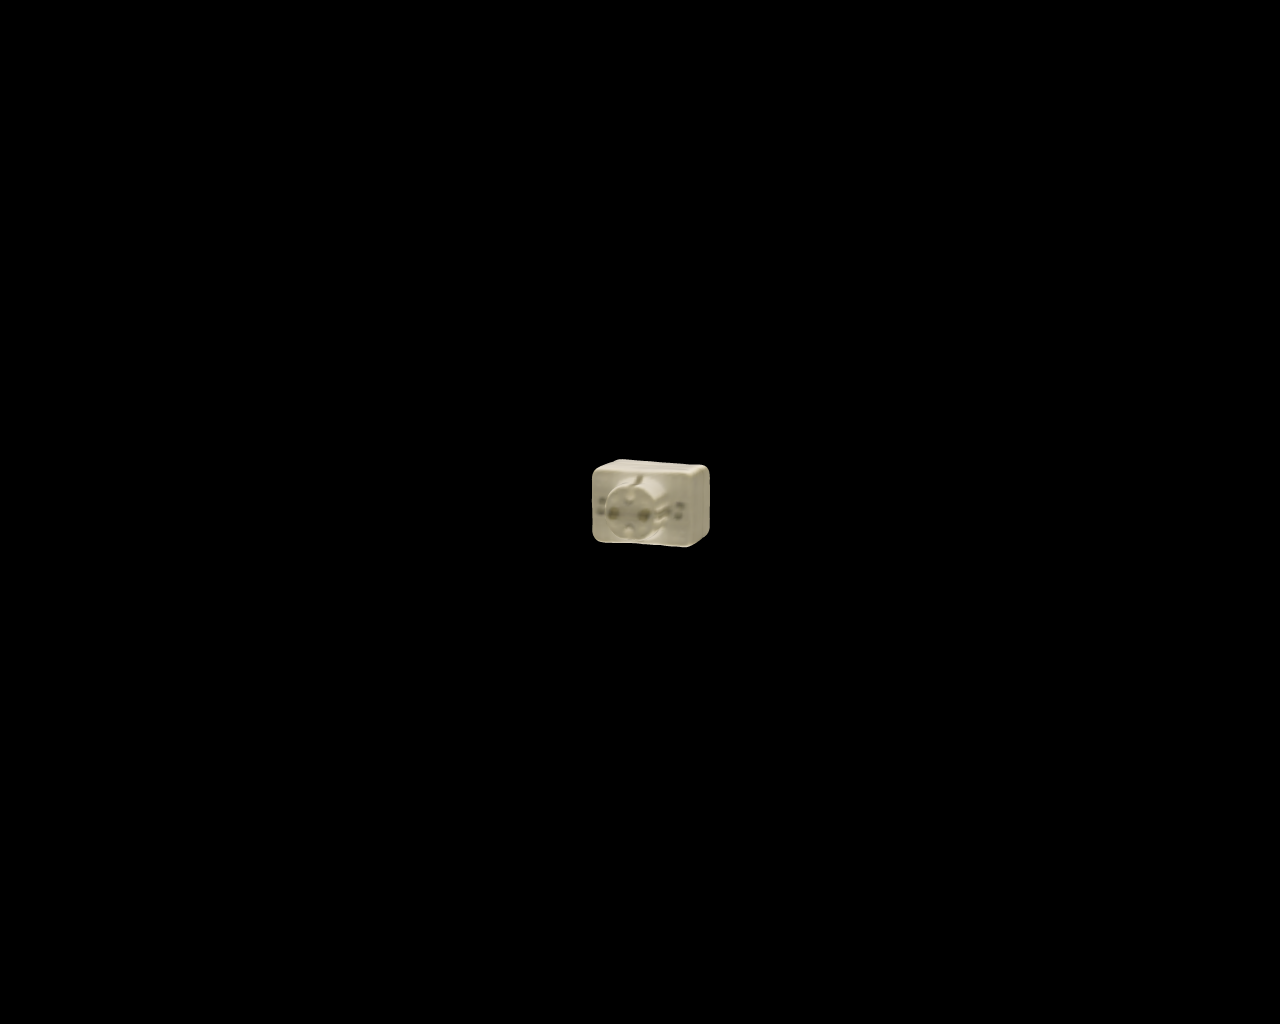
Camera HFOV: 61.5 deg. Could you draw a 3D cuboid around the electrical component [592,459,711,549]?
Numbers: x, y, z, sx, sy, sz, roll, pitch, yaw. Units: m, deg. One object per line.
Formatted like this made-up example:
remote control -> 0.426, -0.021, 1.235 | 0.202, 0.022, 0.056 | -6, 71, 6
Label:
electrical component -> 0.001, -0.003, 0.650 | 0.066, 0.047, 0.077 | 4, 12, 20
